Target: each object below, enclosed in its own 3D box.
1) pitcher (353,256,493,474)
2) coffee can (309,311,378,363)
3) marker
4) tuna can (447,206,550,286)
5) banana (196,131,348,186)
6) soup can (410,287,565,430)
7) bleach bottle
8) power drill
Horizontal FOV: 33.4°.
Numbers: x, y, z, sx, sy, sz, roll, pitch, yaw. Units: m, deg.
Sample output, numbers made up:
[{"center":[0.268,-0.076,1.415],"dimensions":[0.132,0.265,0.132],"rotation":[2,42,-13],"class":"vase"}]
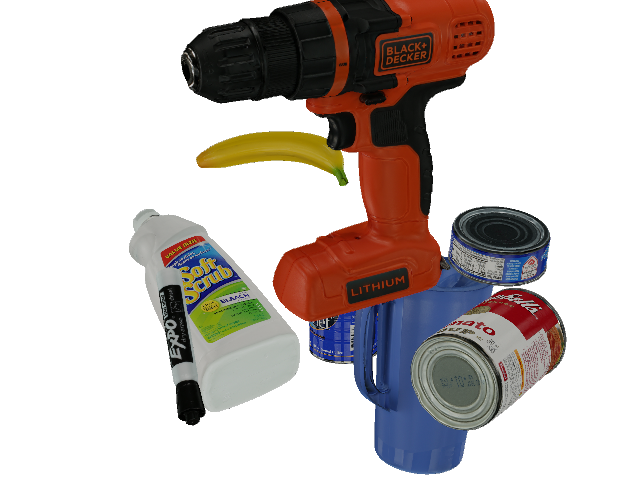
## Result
[{"center":[0.116,0.147,1.251],"dimensions":[0.149,0.243,0.145],"rotation":[7,16,8],"class":"pitcher"},{"center":[0.033,0.090,1.516],"dimensions":[0.103,0.140,0.103],"rotation":[-1,21,0],"class":"coffee can"},{"center":[-0.098,0.073,0.744],"dimensions":[0.020,0.121,0.020],"rotation":[-10,-35,-7],"class":"marker"},{"center":[0.155,0.004,0.925],"dimensions":[0.086,0.034,0.086],"rotation":[2,29,-1],"class":"tuna can"},{"center":[-0.053,-0.108,1.317],"dimensions":[0.198,0.037,0.069],"rotation":[7,38,17],"class":"banana"},{"center":[0.114,0.079,0.722],"dimensions":[0.069,0.068,0.102],"rotation":[0,15,37],"class":"soup can"},{"center":[-0.121,0.049,1.007],"dimensions":[0.102,0.068,0.251],"rotation":[-19,42,-25],"class":"bleach bottle"},{"center":[0.011,-0.048,0.613],"dimensions":[0.184,0.188,0.057],"rotation":[-13,34,-22],"class":"power drill"}]
